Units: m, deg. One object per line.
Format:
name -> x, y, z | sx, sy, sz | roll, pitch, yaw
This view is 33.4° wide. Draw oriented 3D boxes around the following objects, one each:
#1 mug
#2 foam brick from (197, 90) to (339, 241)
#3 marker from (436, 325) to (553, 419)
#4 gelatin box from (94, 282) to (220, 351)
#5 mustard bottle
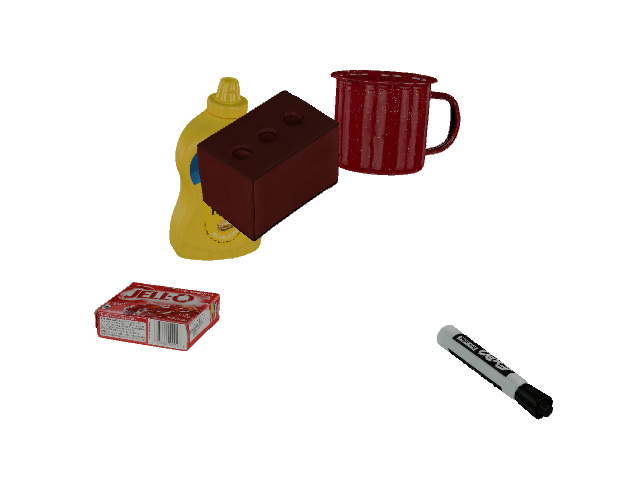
mug -> 0.065, -0.104, 0.939 | 0.117, 0.081, 0.093 | 1, 15, -9
foam brick -> -0.033, -0.049, 0.681 | 0.053, 0.051, 0.078 | 35, 56, 29
marker -> 0.131, 0.098, 0.803 | 0.020, 0.020, 0.121 | 0, 23, -34
gelatin box -> -0.143, 0.065, 0.945 | 0.089, 0.030, 0.073 | 7, 19, 16
mustard bottle -> -0.101, -0.075, 1.095 | 0.096, 0.192, 0.058 | -5, 30, -22
